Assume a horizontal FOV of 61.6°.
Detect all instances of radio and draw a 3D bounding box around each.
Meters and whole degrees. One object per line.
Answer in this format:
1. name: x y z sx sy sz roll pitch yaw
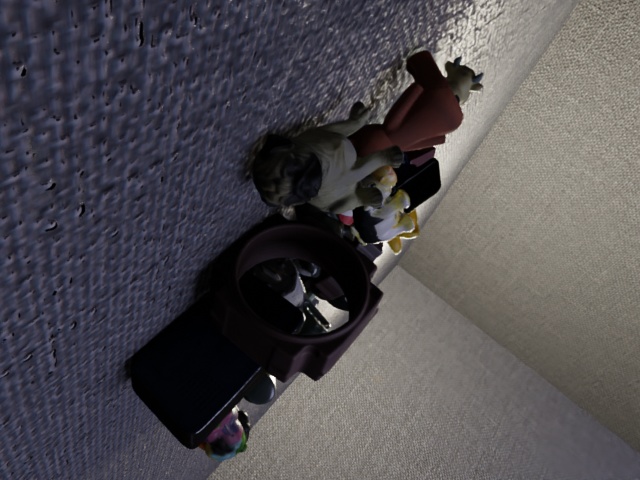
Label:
1. radio: -0.139 0.153 0.742 0.229 0.131 0.073 -43 166 -37

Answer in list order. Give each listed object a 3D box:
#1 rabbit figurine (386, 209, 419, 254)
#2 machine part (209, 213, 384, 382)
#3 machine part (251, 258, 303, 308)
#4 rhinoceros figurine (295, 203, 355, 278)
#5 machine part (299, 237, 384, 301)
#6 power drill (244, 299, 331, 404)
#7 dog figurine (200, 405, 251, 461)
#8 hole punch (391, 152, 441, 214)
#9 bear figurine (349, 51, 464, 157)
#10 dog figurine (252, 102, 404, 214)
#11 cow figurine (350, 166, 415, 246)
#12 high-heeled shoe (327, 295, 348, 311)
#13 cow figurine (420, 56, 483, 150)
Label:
1. rabbit figurine: 0.165 -0.045 1.331 0.122 0.162 0.173 -44 155 27
2. machine part: -0.032 0.071 0.730 0.201 0.201 0.087 -43 163 -34
3. machine part: -0.069 0.079 0.919 0.079 0.079 0.243 -49 169 -12
4. rhinoceros figurine: -0.002 -0.003 0.866 0.190 0.112 0.073 88 12 -54
5. machine part: 0.035 0.024 0.990 0.179 0.056 0.179 -35 -149 25
6. power drill: -0.078 0.205 1.012 0.207 0.086 0.232 -37 -173 -1
7. dog figurine: -0.190 0.322 0.983 0.108 0.191 0.219 -39 180 -25
8. hole punch: 0.135 -0.104 0.921 0.116 0.092 0.142 -38 156 -5
9. bear figurine: 0.115 -0.174 0.825 0.196 0.120 0.132 -29 -140 19
10. dog figurine: -0.016 -0.073 0.663 0.190 0.121 0.172 -26 152 -34
11. cow figurine: 0.079 -0.055 0.796 0.098 0.068 0.167 -28 146 2
12. high-heeled shoe: 0.080 0.060 1.269 0.249 0.145 0.086 -40 164 -39
13. cow figurine: 0.230 -0.266 1.020 0.195 0.085 0.127 -40 170 -39
